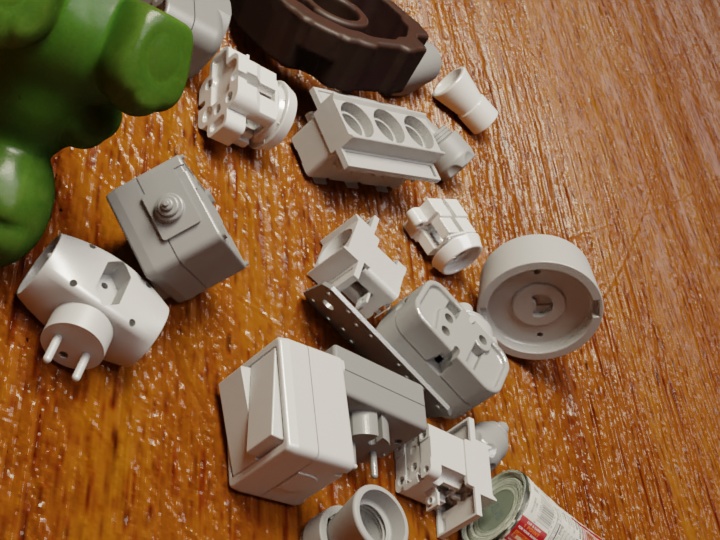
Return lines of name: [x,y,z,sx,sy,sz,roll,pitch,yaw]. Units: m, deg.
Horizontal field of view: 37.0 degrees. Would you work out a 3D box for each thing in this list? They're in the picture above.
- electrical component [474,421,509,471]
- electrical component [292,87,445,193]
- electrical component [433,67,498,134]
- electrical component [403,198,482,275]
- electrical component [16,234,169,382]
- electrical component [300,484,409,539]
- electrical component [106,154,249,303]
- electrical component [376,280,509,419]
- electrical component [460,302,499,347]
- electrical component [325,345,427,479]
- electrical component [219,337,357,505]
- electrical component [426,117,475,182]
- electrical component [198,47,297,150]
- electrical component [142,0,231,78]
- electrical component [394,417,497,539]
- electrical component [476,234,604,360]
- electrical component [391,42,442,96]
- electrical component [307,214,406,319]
electrical component: [0.099,0.133,0.832,0.035,0.035,0.061,55,32,5]
electrical component: [0.006,-0.106,0.918,0.121,0.063,0.078,3,57,-49]
electrical component: [0.114,-0.175,1.131,0.065,0.044,0.044,44,34,-19]
electrical component: [0.076,-0.030,0.947,0.066,0.048,0.055,-3,54,-50]
electrical component: [-0.158,0.030,0.616,0.077,0.043,0.079,37,36,-21]
electrical component: [-0.004,0.163,0.663,0.045,0.055,0.045,30,39,-29]
electrical component: [-0.117,-0.024,0.670,0.061,0.061,0.096,61,-2,14]
electrical component: [0.060,0.064,0.827,0.095,0.059,0.053,47,34,-7]
electrical component: [0.088,0.053,0.885,0.048,0.048,0.062,32,31,-27]
electrical component: [0.001,0.105,0.730,0.083,0.047,0.075,28,40,-31]
electrical component: [-0.049,0.088,0.674,0.061,0.062,0.096,24,43,-35]
electrical component: [0.076,-0.119,1.032,0.062,0.043,0.043,48,34,-3]
electrical component: [-0.087,-0.127,0.834,0.057,0.058,0.078,22,51,-35]
electrical component: [-0.141,-0.200,0.841,0.059,0.054,0.095,23,43,-36]
electrical component: [0.059,0.143,0.769,0.064,0.042,0.081,29,39,-27]
electrical component: [0.155,0.019,0.944,0.108,0.108,0.060,37,30,-21]
electrical component: [0.035,-0.217,1.074,0.079,0.043,0.077,54,34,4]
electrical component: [0.000,0.000,0.833,0.064,0.042,0.081,44,35,-18]
